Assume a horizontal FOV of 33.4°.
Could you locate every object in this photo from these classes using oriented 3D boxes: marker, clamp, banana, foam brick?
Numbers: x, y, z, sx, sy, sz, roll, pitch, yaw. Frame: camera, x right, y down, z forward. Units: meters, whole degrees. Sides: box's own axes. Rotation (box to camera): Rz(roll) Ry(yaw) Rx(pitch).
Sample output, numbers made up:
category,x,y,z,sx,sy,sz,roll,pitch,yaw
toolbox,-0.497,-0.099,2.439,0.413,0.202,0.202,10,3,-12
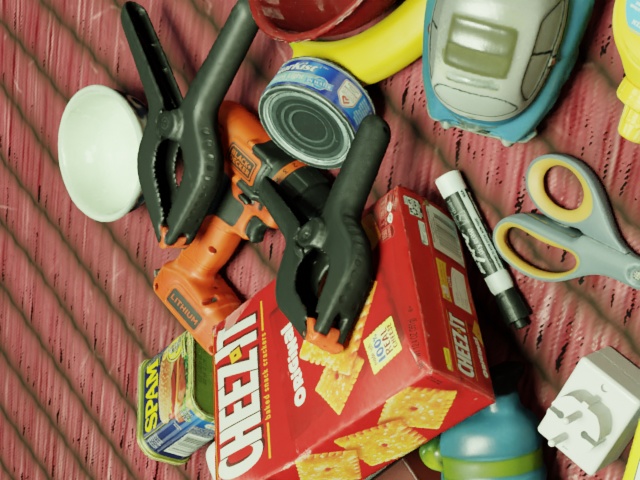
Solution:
category,x,y,z,sx,sy,sz,roll,pitch,yaw
marker,0.116,0.007,0.755,0.020,0.020,0.121,-35,76,40
clamp,-0.005,0.001,0.745,0.120,0.039,0.171,-25,46,45
banana,0.042,-0.152,0.778,0.198,0.037,0.069,-13,91,42
foam brick,0.068,0.194,0.810,0.078,0.052,0.051,-46,68,36
clamp,-0.118,-0.100,0.868,0.165,0.036,0.210,19,104,43

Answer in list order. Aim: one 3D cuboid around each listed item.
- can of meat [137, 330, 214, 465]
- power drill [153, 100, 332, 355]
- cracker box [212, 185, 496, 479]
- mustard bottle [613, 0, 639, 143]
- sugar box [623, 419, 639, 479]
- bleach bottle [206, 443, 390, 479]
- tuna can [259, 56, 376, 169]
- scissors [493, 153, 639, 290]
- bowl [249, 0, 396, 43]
category,x,y,z,sx,sy,sz,roll,pitch,yaw
can of meat,-0.114,0.134,0.939,0.084,0.057,0.102,-39,41,36
power drill,-0.057,0.004,0.884,0.185,0.057,0.188,45,121,31
cracker box,0.012,0.085,0.762,0.214,0.072,0.164,-37,40,31
mustard bottle,0.222,-0.141,0.607,0.096,0.058,0.192,40,121,30
sugar box,0.238,0.153,0.658,0.093,0.048,0.176,24,117,36
bleach bottle,0.014,0.144,0.845,0.251,0.067,0.102,-44,65,34
tuna can,-0.003,-0.094,0.801,0.086,0.033,0.086,23,147,16
scissors,0.201,0.001,0.681,0.202,0.016,0.096,15,108,39
bowl,0.020,-0.207,0.755,0.162,0.055,0.162,-20,61,43
